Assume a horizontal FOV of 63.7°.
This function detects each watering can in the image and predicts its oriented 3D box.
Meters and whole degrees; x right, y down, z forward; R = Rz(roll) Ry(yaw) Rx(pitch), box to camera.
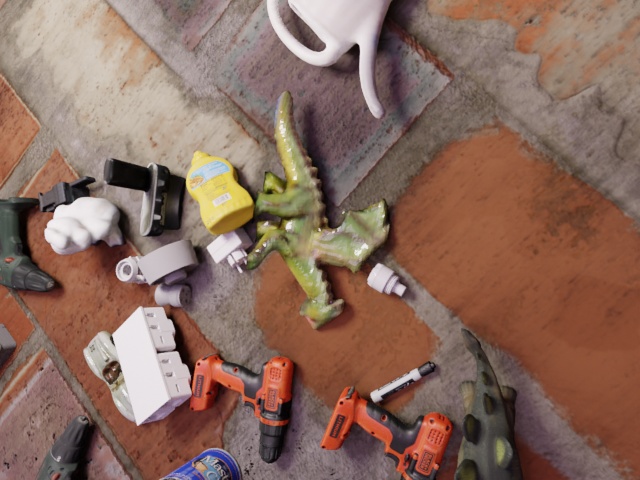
[{"bbox_3d":[0.055,-0.384,0.890,0.223,0.103,0.351,-45,72,11],"label":"watering can"}]

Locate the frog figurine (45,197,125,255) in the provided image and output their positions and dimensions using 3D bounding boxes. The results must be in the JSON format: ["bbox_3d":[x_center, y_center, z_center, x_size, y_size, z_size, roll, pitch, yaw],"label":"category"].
[{"bbox_3d":[-0.485,-0.032,1.035,0.138,0.159,0.122,24,94,21],"label":"frog figurine"}]

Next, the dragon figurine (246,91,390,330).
[{"bbox_3d":[0.003,-0.046,0.904,0.243,0.122,0.410,11,92,4],"label":"dragon figurine"}]
